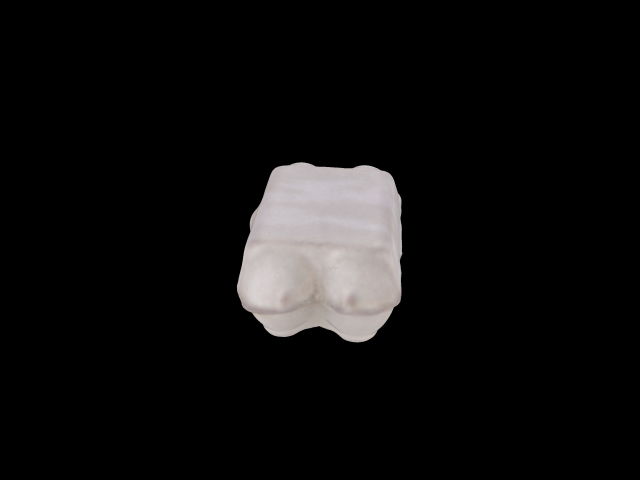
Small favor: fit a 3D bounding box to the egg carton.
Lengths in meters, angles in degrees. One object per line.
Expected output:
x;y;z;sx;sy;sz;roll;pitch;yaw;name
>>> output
0.004;0.001;0.400;0.107;0.069;0.150;3;37;4;egg carton
